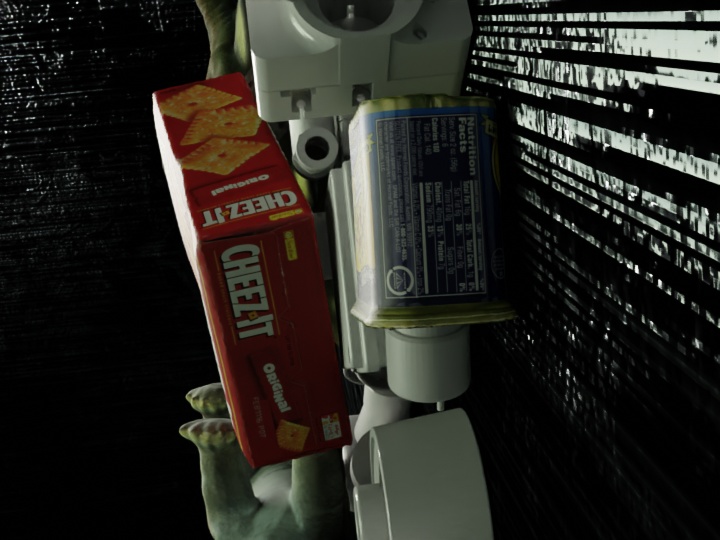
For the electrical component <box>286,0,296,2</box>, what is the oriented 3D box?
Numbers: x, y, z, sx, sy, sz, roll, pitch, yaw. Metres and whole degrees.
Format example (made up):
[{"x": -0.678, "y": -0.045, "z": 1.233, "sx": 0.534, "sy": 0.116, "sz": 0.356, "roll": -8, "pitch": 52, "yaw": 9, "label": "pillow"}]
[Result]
[{"x": -0.021, "y": -0.209, "z": 0.386, "sx": 0.105, "sy": 0.060, "sz": 0.186, "roll": -18, "pitch": 73, "yaw": 42, "label": "electrical component"}]

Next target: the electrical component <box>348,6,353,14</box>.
[{"x": -0.017, "y": -0.159, "z": 0.627, "sx": 0.075, "sy": 0.083, "sz": 0.047, "roll": -105, "pitch": 11, "yaw": -66, "label": "electrical component"}]

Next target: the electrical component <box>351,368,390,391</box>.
[{"x": 0.012, "y": 0.032, "z": 0.750, "sx": 0.077, "sy": 0.044, "sz": 0.079, "roll": -106, "pitch": 11, "yaw": -68, "label": "electrical component"}]

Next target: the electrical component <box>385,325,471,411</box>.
[{"x": 0.032, "y": 0.026, "z": 0.506, "sx": 0.040, "sy": 0.040, "sz": 0.078, "roll": -105, "pitch": 11, "yaw": -66, "label": "electrical component"}]

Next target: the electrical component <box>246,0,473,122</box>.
[{"x": -0.002, "y": -0.102, "z": 0.454, "sx": 0.055, "sy": 0.089, "sz": 0.050, "roll": 94, "pitch": 169, "yaw": -66, "label": "electrical component"}]

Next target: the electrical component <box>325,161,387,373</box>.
[{"x": 0.015, "y": 0.001, "z": 0.595, "sx": 0.108, "sy": 0.056, "sz": 0.108, "roll": 122, "pitch": 142, "yaw": -83, "label": "electrical component"}]

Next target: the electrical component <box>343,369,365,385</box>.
[{"x": 0.005, "y": 0.073, "z": 0.959, "sx": 0.040, "sy": 0.040, "sz": 0.046, "roll": 89, "pitch": 179, "yaw": -49, "label": "electrical component"}]

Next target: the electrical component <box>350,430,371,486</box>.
[{"x": 0.025, "y": 0.171, "z": 0.716, "sx": 0.073, "sy": 0.052, "sz": 0.138, "roll": 98, "pitch": 166, "yaw": -72, "label": "electrical component"}]

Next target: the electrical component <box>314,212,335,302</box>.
[{"x": 0.000, "y": 0.000, "z": 0.697, "sx": 0.047, "sy": 0.066, "sz": 0.076, "roll": -152, "pitch": 56, "yaw": -76, "label": "electrical component"}]

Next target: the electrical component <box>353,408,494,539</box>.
[{"x": 0.029, "y": 0.128, "z": 0.551, "sx": 0.108, "sy": 0.060, "sz": 0.108, "roll": 174, "pitch": 90, "yaw": -86, "label": "electrical component"}]

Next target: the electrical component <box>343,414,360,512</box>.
[{"x": 0.007, "y": 0.161, "z": 0.907, "sx": 0.095, "sy": 0.059, "sz": 0.053, "roll": -109, "pitch": 14, "yaw": -73, "label": "electrical component"}]

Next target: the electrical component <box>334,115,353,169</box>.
[{"x": 0.008, "y": -0.094, "z": 0.622, "sx": 0.083, "sy": 0.047, "sz": 0.075, "roll": 110, "pitch": 154, "yaw": -80, "label": "electrical component"}]

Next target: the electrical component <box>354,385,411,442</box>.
[{"x": 0.020, "y": 0.099, "z": 0.783, "sx": 0.044, "sy": 0.044, "sz": 0.065, "roll": -100, "pitch": 11, "yaw": -47, "label": "electrical component"}]
